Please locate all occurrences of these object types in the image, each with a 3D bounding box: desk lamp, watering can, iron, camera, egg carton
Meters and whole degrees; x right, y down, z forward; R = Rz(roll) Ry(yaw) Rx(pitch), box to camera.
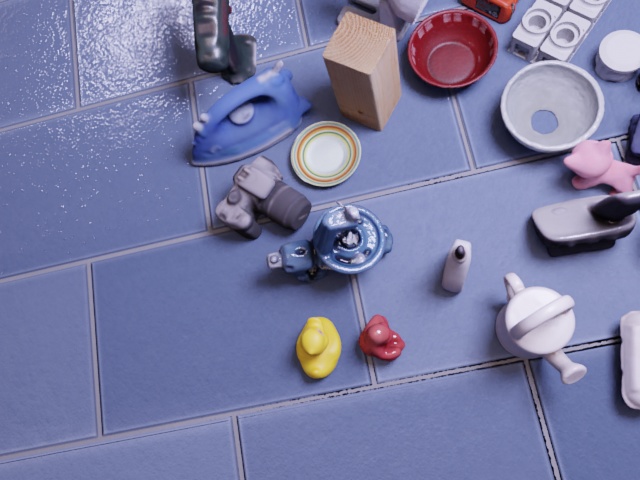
[{"bbox_3d":[0.122,-0.448,1.026,0.203,0.214,0.118,27,82,16],"label":"desk lamp"},{"bbox_3d":[0.329,0.126,0.850,0.172,0.194,0.101,40,85,17],"label":"watering can"},{"bbox_3d":[-0.150,-0.232,1.056,0.258,0.141,0.118,-33,72,1],"label":"iron"},{"bbox_3d":[-0.096,-0.064,1.024,0.136,0.101,0.143,32,83,16],"label":"camera"},{"bbox_3d":[0.511,0.184,0.868,0.107,0.069,0.150,2,76,11],"label":"egg carton"}]

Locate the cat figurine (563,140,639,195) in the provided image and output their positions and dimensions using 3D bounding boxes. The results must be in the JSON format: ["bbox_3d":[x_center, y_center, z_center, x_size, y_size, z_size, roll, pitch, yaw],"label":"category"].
[{"bbox_3d":[0.461,-0.122,0.931,0.127,0.118,0.067,17,79,14],"label":"cat figurine"}]

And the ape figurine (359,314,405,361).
[{"bbox_3d":[0.098,0.159,0.936,0.076,0.092,0.078,-7,74,8],"label":"ape figurine"}]

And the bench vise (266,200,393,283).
[{"bbox_3d":[0.015,0.013,0.922,0.207,0.220,0.121,-33,72,1],"label":"bench vise"}]

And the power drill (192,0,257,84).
[{"bbox_3d":[-0.183,-0.401,1.070,0.075,0.209,0.229,-4,75,9],"label":"power drill"}]

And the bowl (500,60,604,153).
[{"bbox_3d":[0.394,-0.219,0.991,0.167,0.075,0.167,-2,75,10],"label":"bowl"}]

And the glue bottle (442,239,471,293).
[{"bbox_3d":[0.218,0.033,0.905,0.037,0.173,0.078,13,78,13],"label":"glue bottle"}]

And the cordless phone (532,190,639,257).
[{"bbox_3d":[0.416,-0.042,0.883,0.147,0.185,0.094,-14,73,7],"label":"cordless phone"}]

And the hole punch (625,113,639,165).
[{"bbox_3d":[0.571,-0.173,0.939,0.108,0.091,0.101,12,78,13],"label":"hole punch"}]

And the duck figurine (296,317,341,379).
[{"bbox_3d":[-0.007,0.177,0.954,0.077,0.086,0.104,-1,75,10],"label":"duck figurine"}]
